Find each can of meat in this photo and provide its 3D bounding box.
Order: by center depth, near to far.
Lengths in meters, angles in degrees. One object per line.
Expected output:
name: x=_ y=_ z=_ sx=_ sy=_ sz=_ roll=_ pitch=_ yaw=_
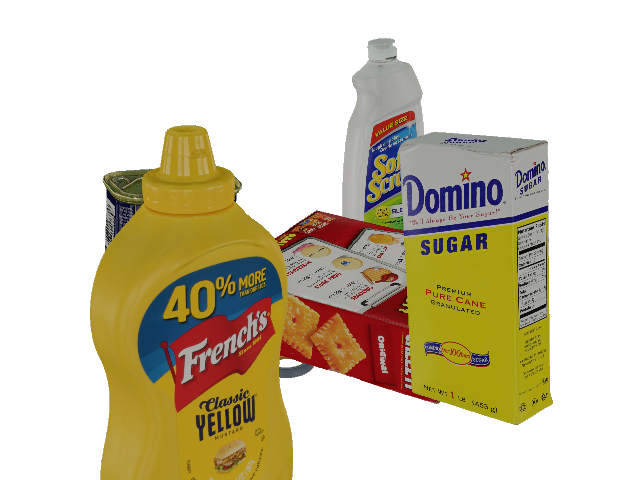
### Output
can of meat: x=-0.115 y=-0.007 z=0.821 sx=0.101 sy=0.084 sz=0.057 roll=-6 pitch=26 yaw=-27

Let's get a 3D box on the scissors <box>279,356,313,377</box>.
scissors: x=0.014 y=0.126 z=1.210 sx=0.201 sy=0.016 sz=0.096 roll=1 pitch=25 yaw=-8

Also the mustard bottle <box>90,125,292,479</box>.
mustard bottle: x=-0.058 y=0.042 z=0.493 sx=0.096 sy=0.192 sz=0.058 roll=-14 pitch=23 yaw=-37

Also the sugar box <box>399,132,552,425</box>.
sugar box: x=0.100 y=0.022 z=0.689 sx=0.048 sy=0.176 sz=0.094 roll=-20 pitch=21 yaw=-40

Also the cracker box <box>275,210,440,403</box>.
cracker box: x=0.043 y=0.051 z=0.925 sx=0.214 sy=0.072 sz=0.163 roll=14 pitch=29 yaw=29

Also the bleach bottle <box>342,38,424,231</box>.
bleach bottle: x=0.065 y=-0.095 z=1.181 sx=0.102 sy=0.251 sz=0.068 roll=-10 pitch=24 yaw=-12
